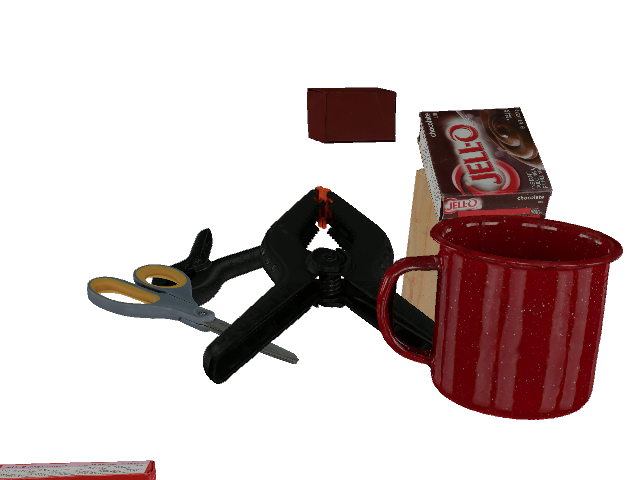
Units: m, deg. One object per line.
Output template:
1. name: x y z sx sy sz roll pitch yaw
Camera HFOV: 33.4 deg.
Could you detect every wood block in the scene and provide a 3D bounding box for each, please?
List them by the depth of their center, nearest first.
1. wood block: 0.153 0.023 1.180 0.090 0.206 0.090 19 25 32

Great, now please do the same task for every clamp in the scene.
1. clamp: 0.016 0.029 0.730 0.164 0.036 0.210 5 34 2
2. clamp: -0.125 0.037 1.212 0.120 0.039 0.171 0 30 30

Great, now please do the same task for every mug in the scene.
1. mug: 0.086 0.037 0.531 0.117 0.081 0.093 2 15 -4

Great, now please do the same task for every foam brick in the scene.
1. foam brick: 0.031 -0.125 1.067 0.078 0.051 0.053 -3 14 -20

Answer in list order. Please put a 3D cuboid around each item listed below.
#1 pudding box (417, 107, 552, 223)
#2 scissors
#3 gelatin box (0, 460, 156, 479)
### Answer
1. pudding box: 0.133 -0.063 0.887 0.090 0.039 0.113 -3 42 -6
2. scissors: -0.096 0.056 0.884 0.202 0.016 0.096 13 24 17
3. gelatin box: -0.131 0.156 0.564 0.089 0.073 0.030 -1 4 -2
